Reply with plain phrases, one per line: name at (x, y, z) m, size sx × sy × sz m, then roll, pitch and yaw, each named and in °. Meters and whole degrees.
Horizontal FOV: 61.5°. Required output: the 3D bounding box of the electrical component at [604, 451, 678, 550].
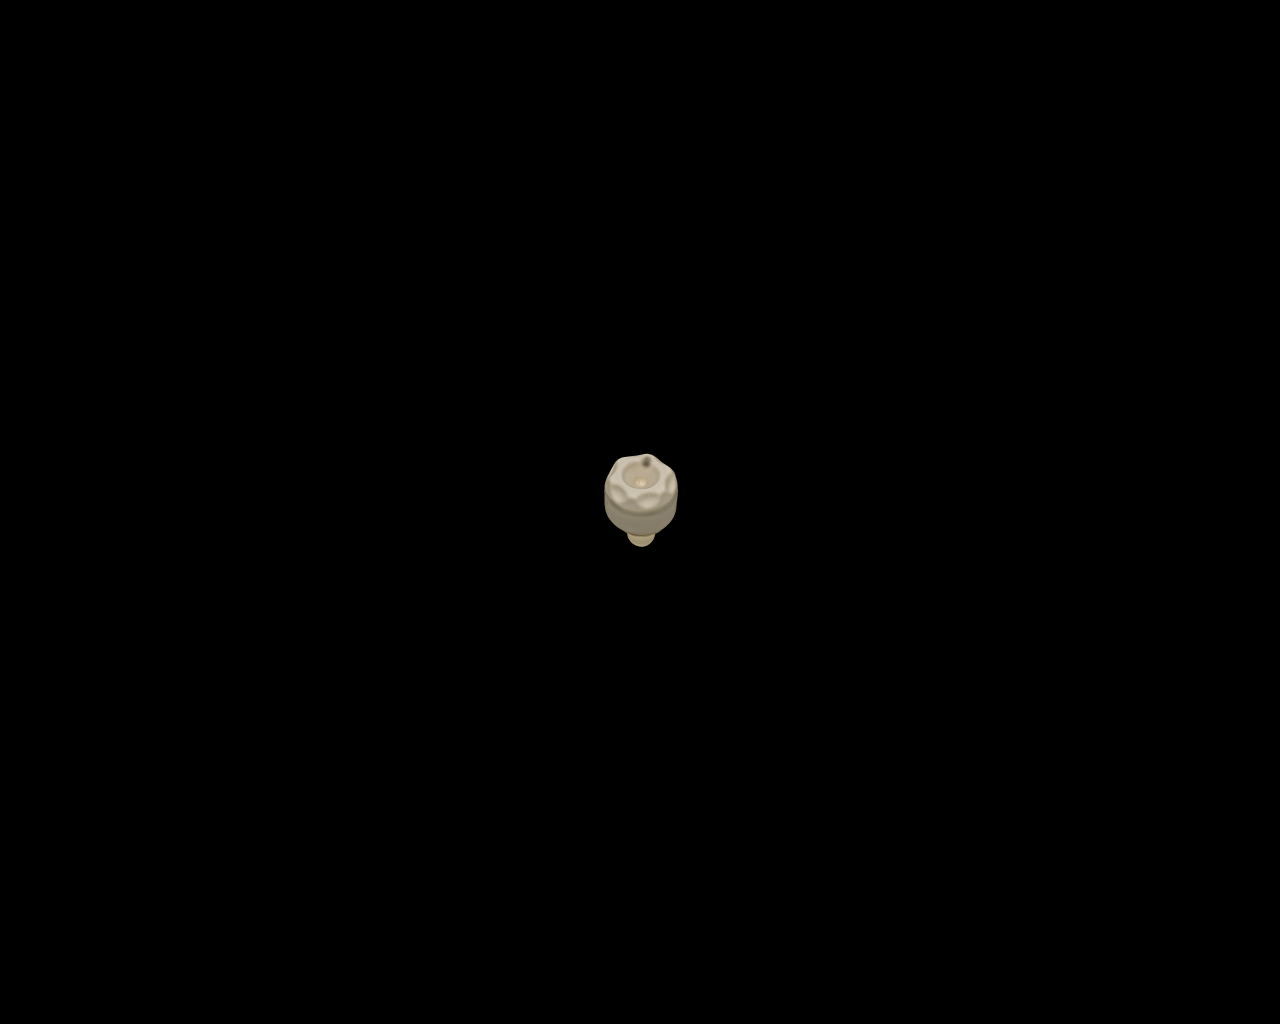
electrical component at (0.001, -0.003, 0.650) m, size 0.043 × 0.043 × 0.062 m, roll 0°, pitch -41°, yaw 0°
